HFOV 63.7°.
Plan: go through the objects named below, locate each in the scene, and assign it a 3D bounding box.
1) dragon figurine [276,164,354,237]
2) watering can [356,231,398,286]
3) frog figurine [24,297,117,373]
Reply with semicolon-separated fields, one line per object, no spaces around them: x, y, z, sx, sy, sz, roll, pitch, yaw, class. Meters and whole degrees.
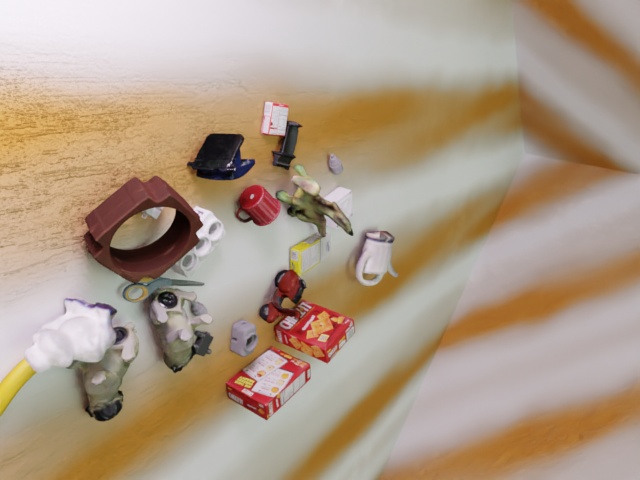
0.005;-0.076;1.501;0.246;0.123;0.402;40;-8;41;dragon figurine
0.246;0.071;2.084;0.104;0.223;0.348;16;10;33;watering can
-0.485;0.201;1.004;0.137;0.163;0.120;24;-44;-1;frog figurine
